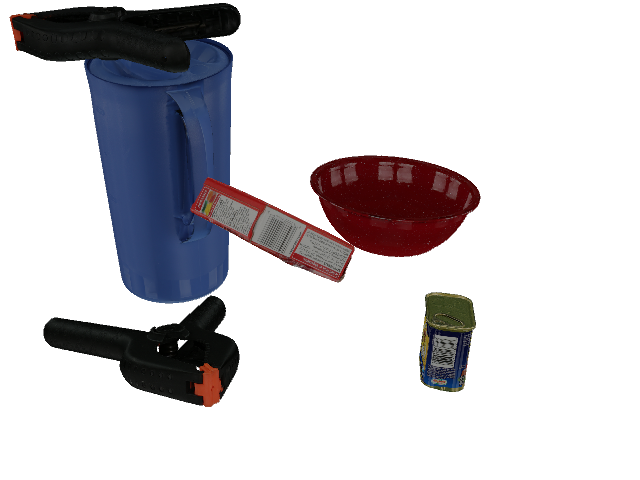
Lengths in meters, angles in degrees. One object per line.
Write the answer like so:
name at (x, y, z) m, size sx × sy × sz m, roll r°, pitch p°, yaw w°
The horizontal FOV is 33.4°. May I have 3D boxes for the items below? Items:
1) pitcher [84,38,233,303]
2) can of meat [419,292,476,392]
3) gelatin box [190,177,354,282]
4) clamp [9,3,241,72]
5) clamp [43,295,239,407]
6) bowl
pitcher at (-0.141, -0.060, 1.009) m, size 0.145 × 0.243 × 0.149 m, roll 9°, pitch 31°, yaw 15°
can of meat at (0.148, 0.120, 1.262) m, size 0.057 × 0.084 × 0.102 m, roll 7°, pitch 19°, yaw 2°
gelatin box at (-0.031, -0.007, 0.717) m, size 0.089 × 0.030 × 0.073 m, roll 26°, pitch 0°, yaw -42°
clamp at (-0.147, -0.158, 0.803) m, size 0.172 × 0.039 × 0.120 m, roll 11°, pitch 23°, yaw 22°
clamp at (-0.118, 0.086, 0.880) m, size 0.164 × 0.036 × 0.210 m, roll -10°, pitch 16°, yaw -31°
bowl at (0.068, -0.028, 1.016) m, size 0.162 × 0.055 × 0.162 m, roll 4°, pitch 25°, yaw -2°
